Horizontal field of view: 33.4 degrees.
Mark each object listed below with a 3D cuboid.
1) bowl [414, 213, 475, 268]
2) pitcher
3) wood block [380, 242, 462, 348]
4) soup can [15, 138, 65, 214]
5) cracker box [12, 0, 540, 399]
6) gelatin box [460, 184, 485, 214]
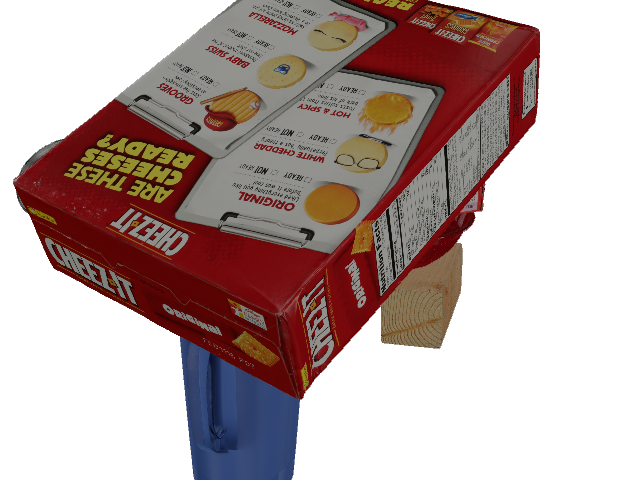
[{"bbox_3d":[0.081,-0.013,1.145,0.162,0.055,0.162,4,25,-2],"label":"bowl"},{"bbox_3d":[-0.084,0.150,1.087,0.149,0.243,0.145,-11,27,-24],"label":"pitcher"},{"bbox_3d":[0.156,0.077,1.618,0.091,0.090,0.206,4,21,14],"label":"wood block"},{"bbox_3d":[-0.171,-0.019,0.786,0.068,0.068,0.102,0,-29,13],"label":"soup can"},{"bbox_3d":[-0.014,-0.044,0.532,0.164,0.072,0.213,24,55,30],"label":"cracker box"},{"bbox_3d":[0.067,-0.047,0.779,0.089,0.030,0.073,-9,37,-6],"label":"gelatin box"}]
